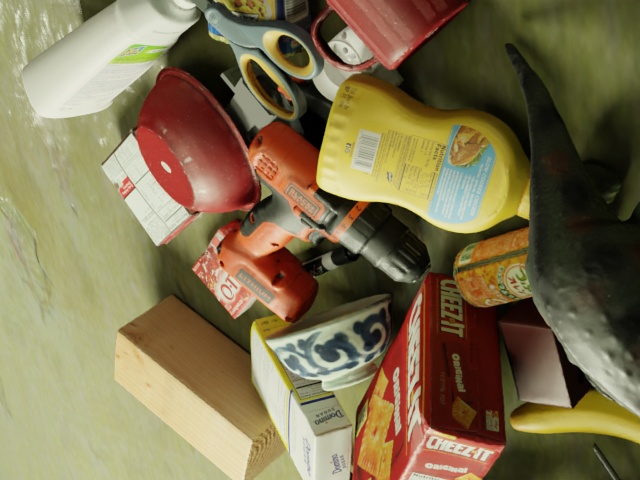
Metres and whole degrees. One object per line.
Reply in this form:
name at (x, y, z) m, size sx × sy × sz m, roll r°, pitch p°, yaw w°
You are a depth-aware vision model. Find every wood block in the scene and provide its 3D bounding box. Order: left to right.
wood block at (-0.128, 0.167, 1.201) m, size 0.206 × 0.090 × 0.090 m, roll 34°, pitch 136°, yaw 22°

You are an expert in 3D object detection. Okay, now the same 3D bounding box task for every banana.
banana at (0.245, 0.155, 0.853) m, size 0.198 × 0.069 × 0.037 m, roll 22°, pitch 166°, yaw 41°

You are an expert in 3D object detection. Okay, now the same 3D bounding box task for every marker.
marker at (-0.003, 0.026, 1.037) m, size 0.121 × 0.020 × 0.020 m, roll -25°, pitch 98°, yaw 50°

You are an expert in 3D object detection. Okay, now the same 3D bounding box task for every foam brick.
foam brick at (0.187, 0.088, 0.869) m, size 0.051 × 0.052 × 0.078 m, roll 2°, pitch 118°, yaw 44°

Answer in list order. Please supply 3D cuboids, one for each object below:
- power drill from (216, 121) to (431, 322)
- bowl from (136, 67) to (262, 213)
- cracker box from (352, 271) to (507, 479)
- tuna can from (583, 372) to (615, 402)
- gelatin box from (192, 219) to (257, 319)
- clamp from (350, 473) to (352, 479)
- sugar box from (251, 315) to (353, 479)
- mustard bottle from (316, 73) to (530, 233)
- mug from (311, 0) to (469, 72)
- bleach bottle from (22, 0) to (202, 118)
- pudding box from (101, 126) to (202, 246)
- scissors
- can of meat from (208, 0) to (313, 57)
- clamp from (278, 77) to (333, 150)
power drill at (-0.006, 0.001, 0.952) m, size 0.184 × 0.057 × 0.188 m, roll 42°, pitch 142°, yaw 3°
bowl at (-0.127, -0.083, 1.023) m, size 0.162 × 0.055 × 0.162 m, roll 42°, pitch 154°, yaw 25°
cracker box at (0.088, 0.158, 0.925) m, size 0.072 × 0.164 × 0.214 m, roll 12°, pitch 136°, yaw -8°
tuna can at (0.244, 0.086, 0.826) m, size 0.086 × 0.033 × 0.086 m, roll 25°, pitch 131°, yaw 31°
gelatin box at (-0.089, 0.031, 1.116) m, size 0.073 × 0.030 × 0.089 m, roll 49°, pitch 140°, yaw 7°
clamp at (0.066, 0.313, 1.135) m, size 0.210 × 0.036 × 0.165 m, roll 51°, pitch 155°, yaw 13°
sugar box at (-0.021, 0.163, 1.072) m, size 0.176 × 0.048 × 0.093 m, roll -127°, pitch 30°, yaw -46°
mustard bottle at (0.098, -0.058, 0.827) m, size 0.192 × 0.058 × 0.096 m, roll 19°, pitch 115°, yaw 10°
mug at (0.047, -0.173, 0.790) m, size 0.117 × 0.093 × 0.081 m, roll -41°, pitch 91°, yaw 11°
bleach bottle at (-0.183, -0.190, 1.013) m, size 0.251 × 0.102 × 0.068 m, roll -22°, pitch 89°, yaw 45°
pudding box at (-0.174, -0.060, 1.132) m, size 0.113 × 0.039 × 0.090 m, roll 54°, pitch 140°, yaw -1°
scissors at (-0.068, -0.187, 0.870) m, size 0.201 × 0.016 × 0.096 m, roll 53°, pitch 139°, yaw -8°
can of meat at (-0.052, -0.208, 0.899) m, size 0.102 × 0.057 × 0.084 m, roll 24°, pitch 133°, yaw 32°
clamp at (0.032, -0.076, 0.919) m, size 0.120 × 0.039 × 0.171 m, roll -29°, pitch 99°, yaw 48°
